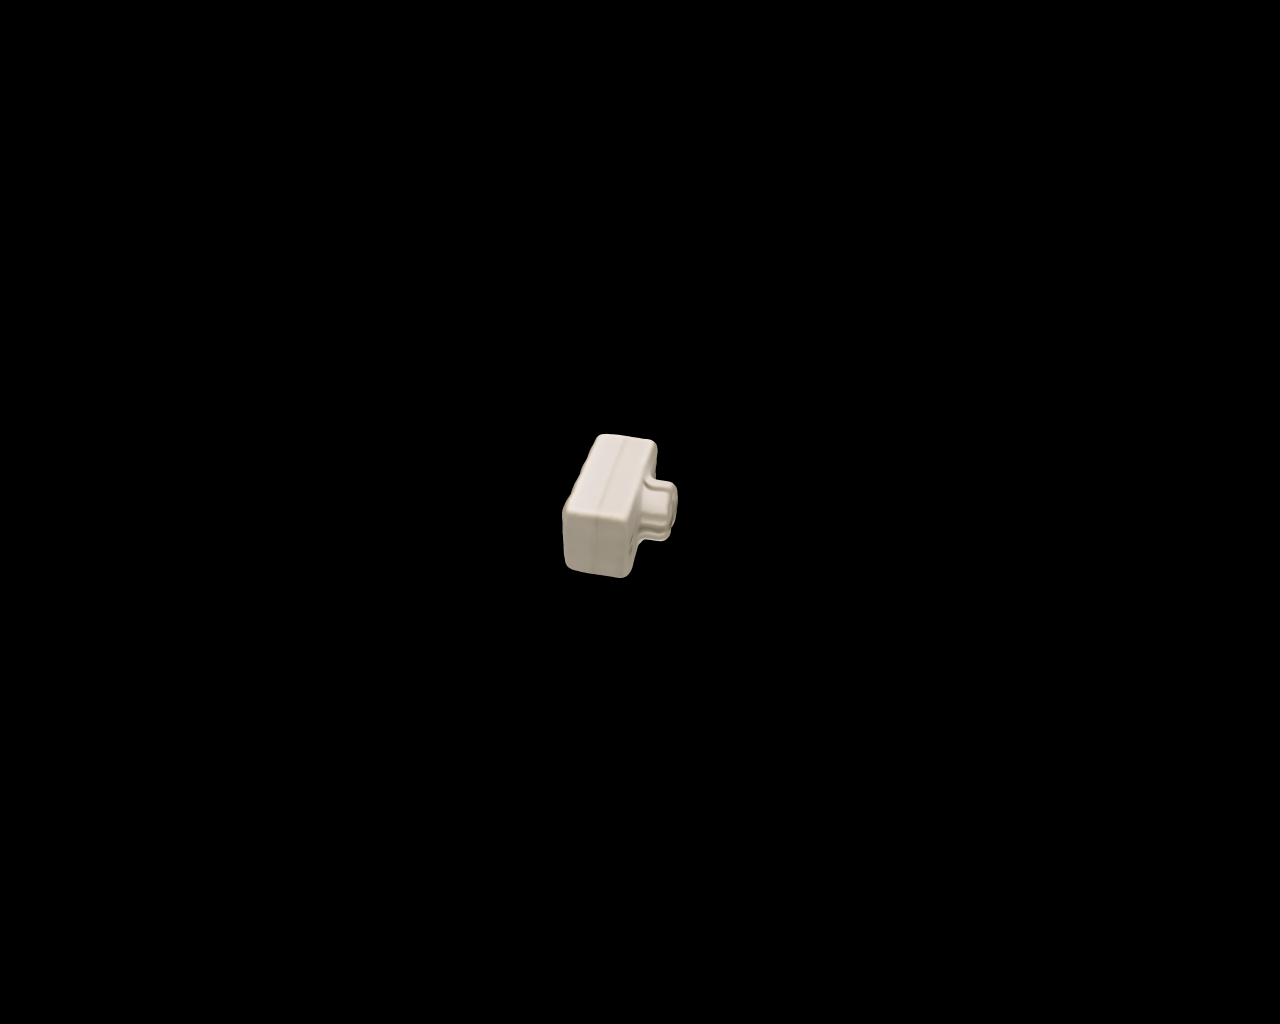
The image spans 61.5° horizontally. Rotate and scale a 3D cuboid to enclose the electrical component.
[{"bbox_3d":[0.001,-0.003,0.650,0.076,0.047,0.083,8,40,10],"label":"electrical component"}]
